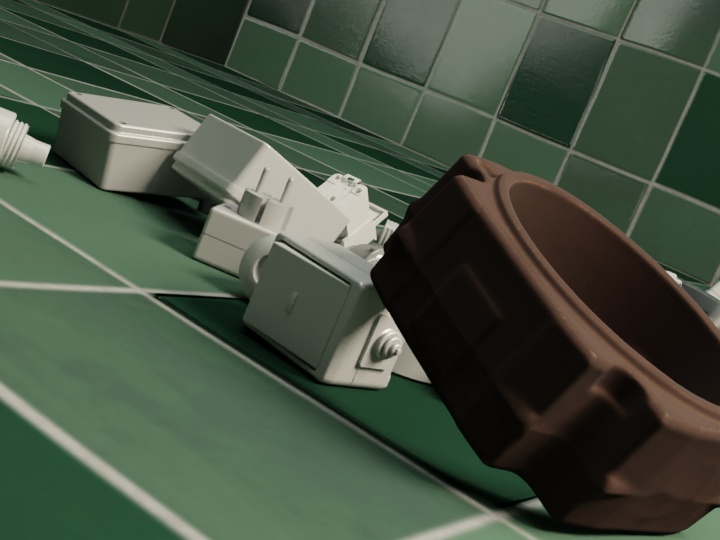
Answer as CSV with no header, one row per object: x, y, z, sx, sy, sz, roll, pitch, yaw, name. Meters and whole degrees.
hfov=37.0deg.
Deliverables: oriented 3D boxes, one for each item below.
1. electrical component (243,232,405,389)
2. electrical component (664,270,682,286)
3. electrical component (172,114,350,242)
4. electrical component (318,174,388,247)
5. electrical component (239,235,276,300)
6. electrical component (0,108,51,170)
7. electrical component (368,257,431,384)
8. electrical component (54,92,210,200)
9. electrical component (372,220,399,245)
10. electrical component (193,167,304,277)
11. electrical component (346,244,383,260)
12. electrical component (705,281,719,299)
-0.015,0.025,0.614,0.061,0.061,0.096,12,14,-46,electrical component
0.197,0.042,0.859,0.056,0.108,0.109,26,10,34,electrical component
-0.080,-0.063,0.858,0.109,0.056,0.109,41,-5,-38,electrical component
-0.017,-0.045,0.943,0.042,0.063,0.081,28,53,30,electrical component
-0.048,0.003,0.713,0.048,0.048,0.062,26,3,18,electrical component
-0.253,-0.092,0.766,0.062,0.043,0.043,21,10,-18,electrical component
0.029,0.038,0.708,0.099,0.064,0.099,27,21,-11,electrical component
-0.187,-0.104,0.910,0.109,0.056,0.109,3,20,-39,electrical component
0.047,-0.020,1.050,0.081,0.043,0.043,22,10,-1,electrical component
-0.071,-0.034,0.763,0.066,0.076,0.047,23,10,2,electrical component
0.000,0.000,0.839,0.048,0.048,0.062,13,7,-43,electrical component
0.372,0.052,1.083,0.096,0.061,0.061,49,-6,20,electrical component
